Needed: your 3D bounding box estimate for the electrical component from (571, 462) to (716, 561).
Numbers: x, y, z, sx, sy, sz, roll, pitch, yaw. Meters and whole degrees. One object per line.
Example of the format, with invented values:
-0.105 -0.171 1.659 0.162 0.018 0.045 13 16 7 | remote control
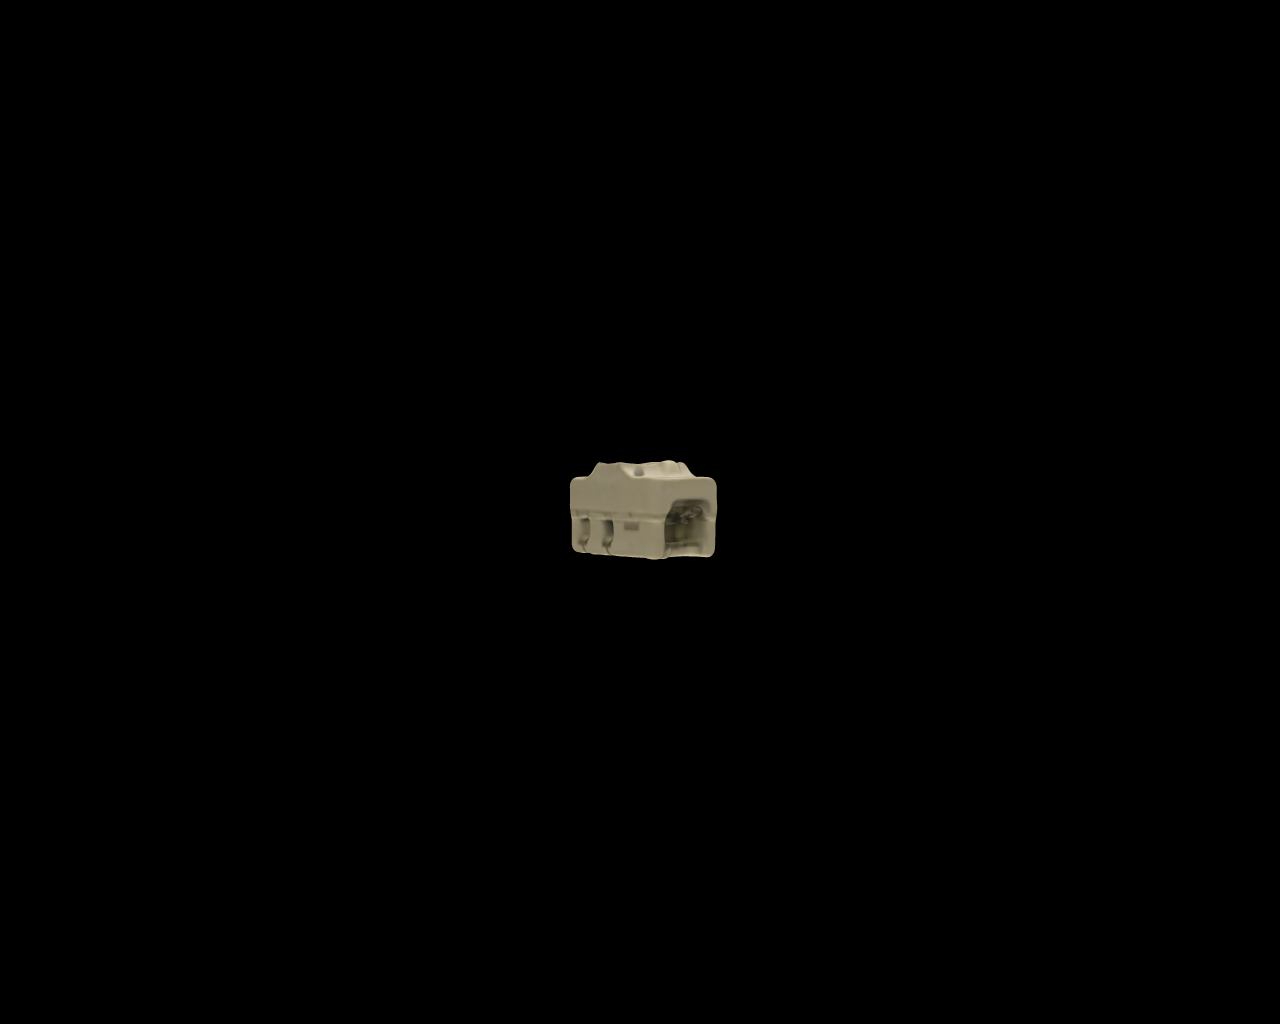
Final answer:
0.001 -0.003 0.650 0.050 0.055 0.089 -2 3 -36 | electrical component
